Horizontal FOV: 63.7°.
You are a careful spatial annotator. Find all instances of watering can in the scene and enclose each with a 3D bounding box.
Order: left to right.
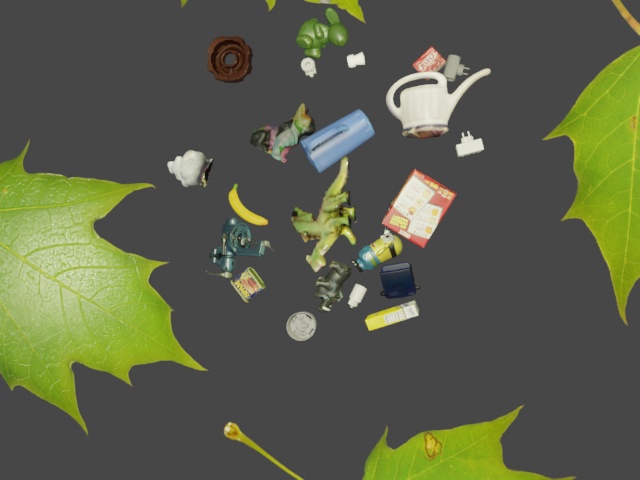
[{"bbox_3d":[0.390,-0.454,1.713,0.347,0.104,0.224,-2,90,22],"label":"watering can"}]

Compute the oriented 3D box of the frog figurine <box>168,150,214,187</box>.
[{"bbox_3d":[-0.491,-0.268,1.906,0.159,0.125,0.135,16,114,0],"label":"frog figurine"}]

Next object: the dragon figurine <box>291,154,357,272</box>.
[{"bbox_3d":[0.006,-0.091,1.811,0.242,0.121,0.415,-8,74,19],"label":"dragon figurine"}]
